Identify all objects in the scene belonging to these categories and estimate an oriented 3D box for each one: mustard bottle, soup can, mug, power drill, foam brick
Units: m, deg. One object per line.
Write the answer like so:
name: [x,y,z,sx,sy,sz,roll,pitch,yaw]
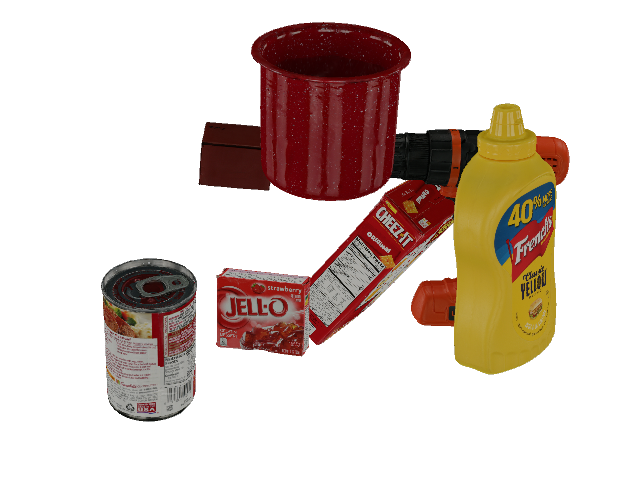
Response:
mustard bottle: [0.136,-0.005,0.778,0.058,0.192,0.096,18,31,42]
soup can: [-0.125,0.074,0.788,0.068,0.102,0.068,3,31,-2]
mug: [0.011,-0.082,0.648,0.093,0.081,0.117,16,34,22]
power drill: [0.129,-0.012,0.989,0.184,0.188,0.057,2,26,-2]
foam brick: [-0.088,-0.090,1.139,0.078,0.051,0.053,5,31,-3]

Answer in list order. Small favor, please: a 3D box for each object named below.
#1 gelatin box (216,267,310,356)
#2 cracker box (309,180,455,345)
gelatin box: [-0.055,0.069,1.023,0.089,0.073,0.030,6,17,12]
cracker box: [0.071,0.013,1.276,0.214,0.072,0.163,-49,-10,34]
